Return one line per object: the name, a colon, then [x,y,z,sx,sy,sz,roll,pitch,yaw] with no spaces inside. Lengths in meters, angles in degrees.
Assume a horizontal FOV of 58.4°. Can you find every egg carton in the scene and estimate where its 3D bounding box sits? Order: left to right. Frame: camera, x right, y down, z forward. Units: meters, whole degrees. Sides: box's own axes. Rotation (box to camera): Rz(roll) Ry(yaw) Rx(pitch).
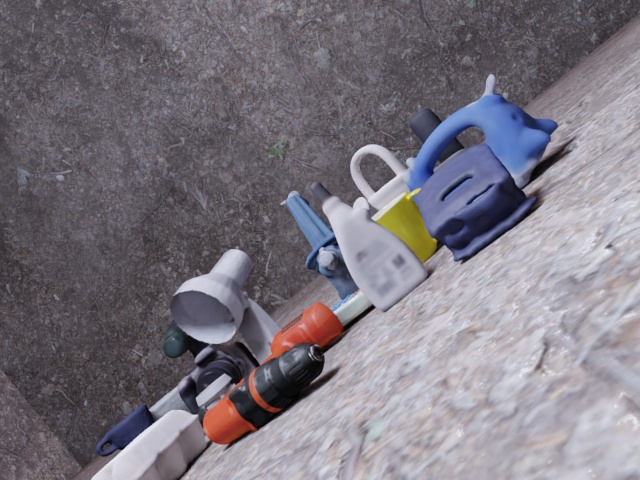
egg carton: [-0.213,0.281,0.719,0.107,0.069,0.150,-40,0,24]

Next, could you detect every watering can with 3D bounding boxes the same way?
watering can: [0.123,-0.074,0.963,0.101,0.194,0.173,-40,0,25]

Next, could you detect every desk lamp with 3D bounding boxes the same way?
desk lamp: [-0.134,0.126,1.021,0.117,0.213,0.204,-40,0,36]

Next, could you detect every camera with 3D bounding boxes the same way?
camera: [-0.189,0.245,1.002,0.143,0.101,0.137,-40,0,2]

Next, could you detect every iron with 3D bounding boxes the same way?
iron: [0.199,-0.105,0.818,0.258,0.141,0.119,-40,0,35]

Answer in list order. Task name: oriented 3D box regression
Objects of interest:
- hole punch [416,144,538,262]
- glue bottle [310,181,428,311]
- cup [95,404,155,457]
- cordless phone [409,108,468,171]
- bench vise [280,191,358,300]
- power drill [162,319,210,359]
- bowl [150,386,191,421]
hole punch: [0.163,-0.045,0.620,0.108,0.091,0.101,-40,0,19]
glue bottle: [0.048,-0.002,0.687,0.078,0.173,0.037,-40,0,7]
cup: [-0.354,0.386,1.089,0.118,0.095,0.091,-39,0,-32]
cordless phone: [0.209,-0.138,1.061,0.147,0.185,0.094,-40,0,16]
bench vise: [0.018,-0.004,0.988,0.121,0.219,0.207,-39,0,-9]
power drill: [-0.279,0.254,1.373,0.075,0.208,0.230,-40,0,13]
bowl: [-0.302,0.358,1.221,0.167,0.074,0.167,-40,0,0]
